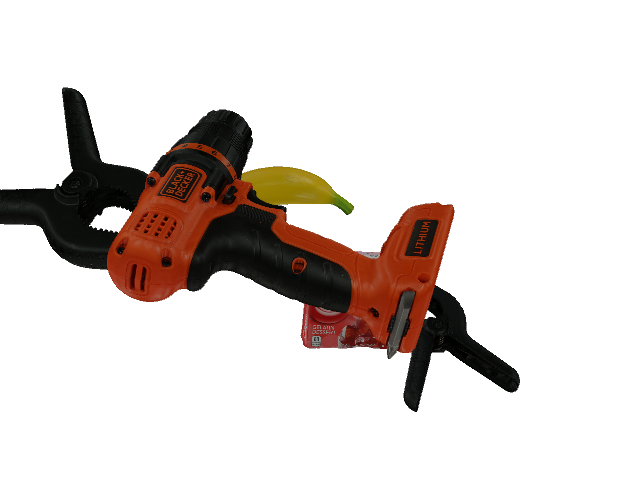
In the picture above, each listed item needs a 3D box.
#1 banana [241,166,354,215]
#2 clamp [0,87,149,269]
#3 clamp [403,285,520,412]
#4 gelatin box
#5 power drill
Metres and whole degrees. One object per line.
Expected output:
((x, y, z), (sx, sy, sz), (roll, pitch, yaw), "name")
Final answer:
((-0.068, -0.033, 1.042), (0.198, 0.069, 0.037), (-12, 19, 29), "banana")
((-0.186, -0.041, 0.839), (0.210, 0.164, 0.036), (23, -32, 23), "clamp")
((0.130, 0.101, 1.095), (0.120, 0.171, 0.039), (2, -44, -14), "clamp")
((0.032, 0.047, 0.835), (0.089, 0.073, 0.030), (2, 14, -9), "gelatin box")
((-0.017, -0.010, 0.655), (0.187, 0.057, 0.184), (15, 38, 6), "power drill")
